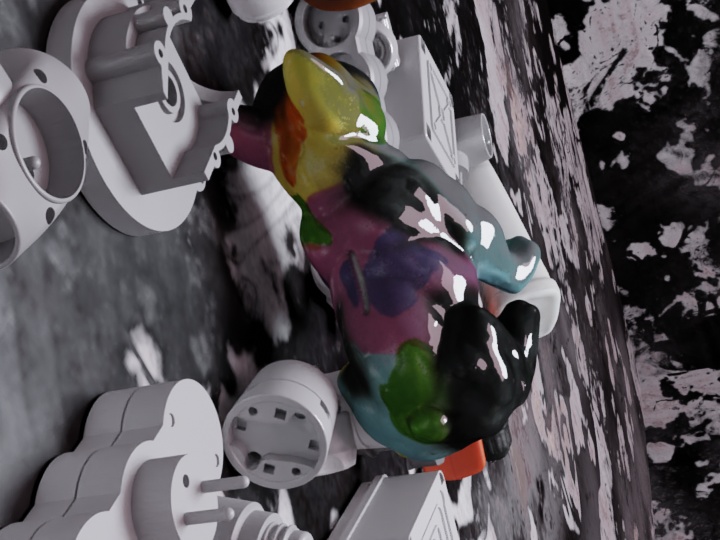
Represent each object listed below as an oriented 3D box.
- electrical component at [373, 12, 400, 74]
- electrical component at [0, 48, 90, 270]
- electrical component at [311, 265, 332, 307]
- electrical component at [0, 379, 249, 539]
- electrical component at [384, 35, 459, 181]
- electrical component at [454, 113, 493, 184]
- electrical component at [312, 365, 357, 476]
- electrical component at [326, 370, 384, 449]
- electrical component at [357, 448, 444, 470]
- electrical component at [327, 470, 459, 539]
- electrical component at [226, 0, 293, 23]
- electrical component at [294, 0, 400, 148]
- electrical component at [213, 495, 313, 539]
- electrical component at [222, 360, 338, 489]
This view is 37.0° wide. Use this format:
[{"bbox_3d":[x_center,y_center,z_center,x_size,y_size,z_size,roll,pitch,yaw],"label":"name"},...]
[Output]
[{"bbox_3d":[0.008,-0.183,0.884,0.055,0.048,0.066,-73,149,-69],"label":"electrical component"},{"bbox_3d":[-0.133,-0.053,0.368,0.077,0.044,0.079,-80,153,-47],"label":"electrical component"},{"bbox_3d":[0.000,0.000,0.732,0.057,0.058,0.078,47,36,-64],"label":"electrical component"},{"bbox_3d":[-0.078,0.090,0.407,0.138,0.074,0.052,-66,142,-61],"label":"electrical component"},{"bbox_3d":[0.047,-0.131,0.953,0.108,0.056,0.108,49,35,-58],"label":"electrical component"},{"bbox_3d":[0.085,-0.106,1.021,0.043,0.077,0.079,56,29,-53],"label":"electrical component"},{"bbox_3d":[-0.027,0.086,0.620,0.043,0.043,0.062,6,73,-72],"label":"electrical component"},{"bbox_3d":[-0.001,0.089,0.692,0.055,0.047,0.055,-11,90,-72],"label":"electrical component"},{"bbox_3d":[0.023,0.099,0.743,0.058,0.057,0.078,6,74,-72],"label":"electrical component"},{"bbox_3d":[0.023,0.186,0.694,0.113,0.057,0.078,-43,121,-69],"label":"electrical component"},{"bbox_3d":[-0.067,-0.183,0.648,0.055,0.045,0.045,59,26,-48],"label":"electrical component"},{"bbox_3d":[-0.005,-0.140,0.805,0.074,0.052,0.138,-22,101,-73],"label":"electrical component"},{"bbox_3d":[-0.050,0.123,0.479,0.040,0.078,0.040,5,90,-71],"label":"electrical component"},{"bbox_3d":[-0.040,0.079,0.567,0.047,0.055,0.055,-66,142,-67],"label":"electrical component"}]
